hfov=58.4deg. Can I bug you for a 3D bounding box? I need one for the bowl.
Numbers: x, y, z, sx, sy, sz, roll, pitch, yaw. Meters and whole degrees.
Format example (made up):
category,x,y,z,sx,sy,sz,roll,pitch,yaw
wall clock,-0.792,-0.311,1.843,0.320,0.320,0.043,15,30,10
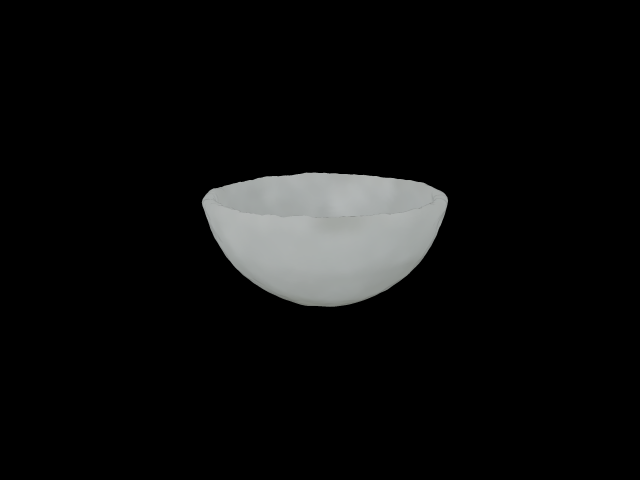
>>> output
category,x,y,z,sx,sy,sz,roll,pitch,yaw
bowl,0.004,0.001,0.400,0.167,0.075,0.167,0,15,0
